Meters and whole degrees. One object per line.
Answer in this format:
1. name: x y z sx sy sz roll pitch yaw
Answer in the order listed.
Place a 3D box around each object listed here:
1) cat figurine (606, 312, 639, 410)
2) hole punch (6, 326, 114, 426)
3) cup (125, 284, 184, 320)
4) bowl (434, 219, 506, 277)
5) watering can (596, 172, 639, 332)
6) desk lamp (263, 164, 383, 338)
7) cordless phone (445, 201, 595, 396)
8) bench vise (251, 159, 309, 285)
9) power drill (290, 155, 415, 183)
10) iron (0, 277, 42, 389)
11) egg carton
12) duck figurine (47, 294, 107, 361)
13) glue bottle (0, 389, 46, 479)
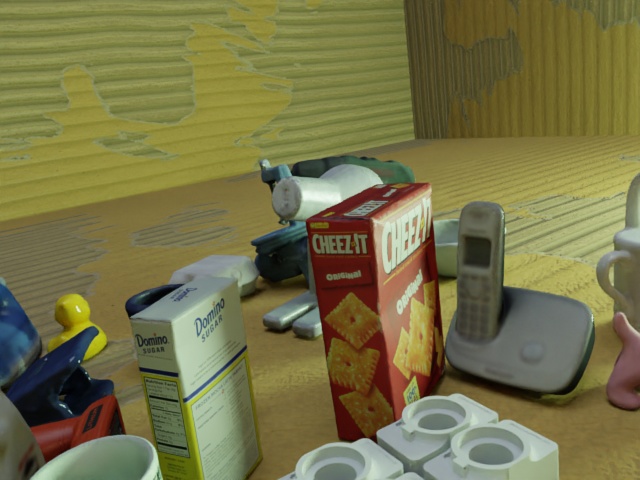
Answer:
1. cat figurine: 0.327 0.093 0.509 0.127 0.118 0.067 2 17 33
2. hole punch: -0.292 0.155 0.632 0.101 0.091 0.108 -9 14 -7
3. cup: -0.184 0.111 0.743 0.118 0.095 0.091 -12 15 -19
4. bowl: 0.222 0.018 0.948 0.167 0.075 0.167 -7 14 2
5. watering can: 0.391 0.010 0.647 0.173 0.194 0.100 -17 17 -34
6. desk lamp: 0.008 0.003 0.830 0.117 0.214 0.204 4 18 38
7. cordless phone: 0.199 0.055 0.586 0.147 0.185 0.094 6 20 43
8. bench vise: -0.031 -0.032 0.976 0.207 0.220 0.122 -2 15 20
9. power drill: 0.067 -0.054 1.036 0.230 0.208 0.075 -13 15 -20
10. iron: -0.460 0.114 0.776 0.118 0.141 0.258 -8 14 -4
11. egg carton: -0.174 0.072 0.947 0.107 0.069 0.151 1 16 31
12. duck figurine: -0.349 0.120 0.808 0.077 0.086 0.104 -8 14 -2
13. glue bottle: -0.239 0.157 0.427 0.037 0.173 0.078 -10 14 -11
